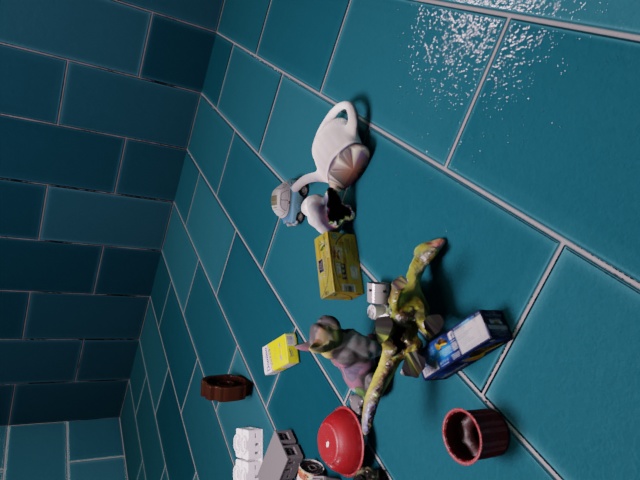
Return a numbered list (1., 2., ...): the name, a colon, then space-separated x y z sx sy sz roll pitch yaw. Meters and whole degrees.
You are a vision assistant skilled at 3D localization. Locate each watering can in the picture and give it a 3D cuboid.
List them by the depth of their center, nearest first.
1. watering can: 0.027 -0.220 1.458 0.341 0.104 0.229 -60 38 31

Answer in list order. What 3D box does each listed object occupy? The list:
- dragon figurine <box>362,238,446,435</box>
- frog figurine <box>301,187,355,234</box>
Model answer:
1. dragon figurine: 0.167 0.181 1.098 0.244 0.122 0.408 -41 -25 -82
2. frog figurine: 0.004 -0.072 1.435 0.158 0.136 0.124 -9 59 57
